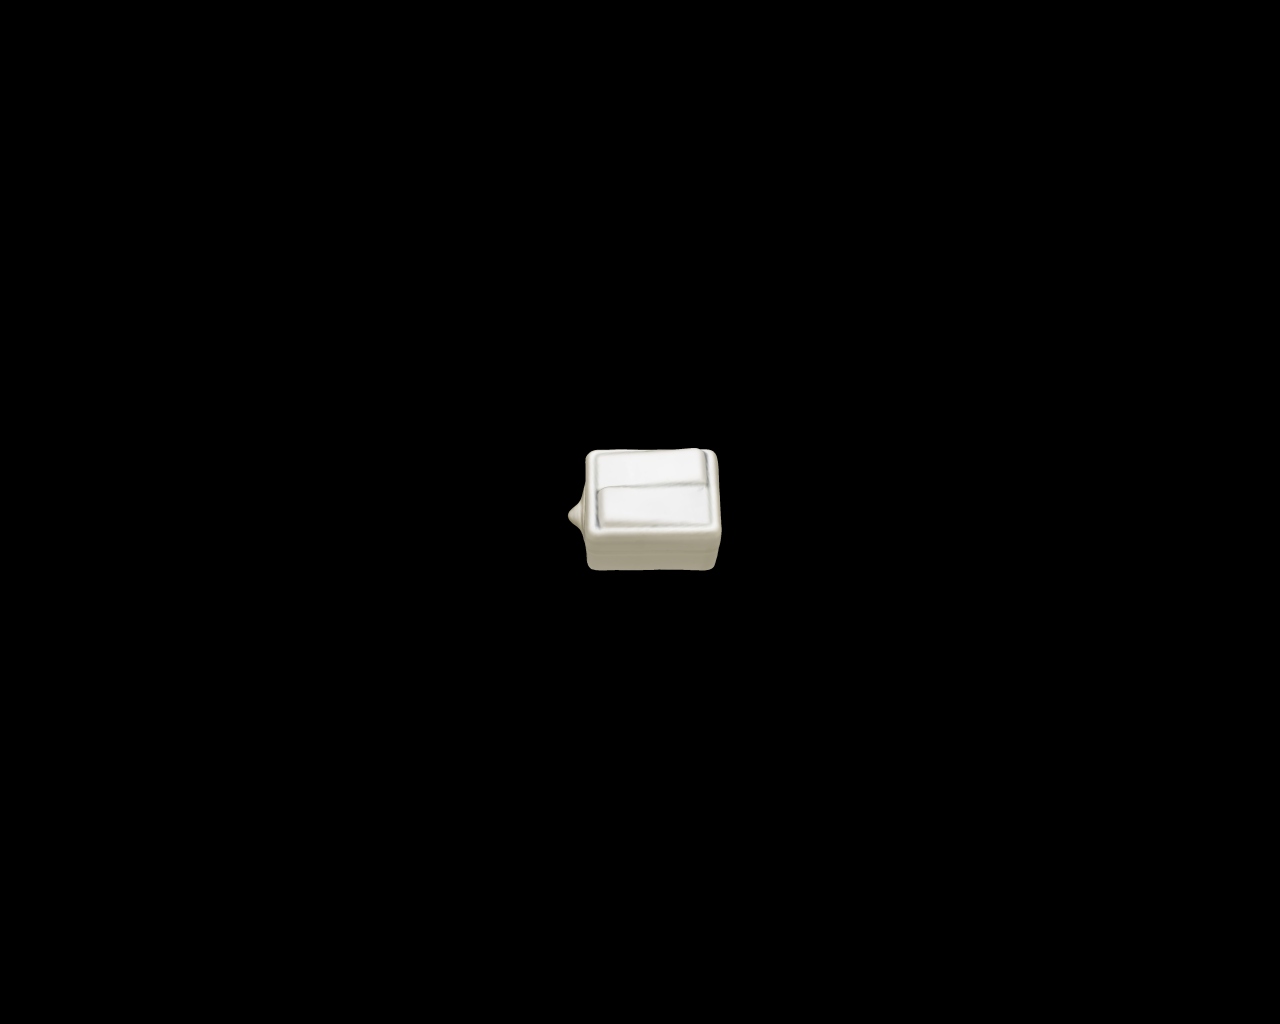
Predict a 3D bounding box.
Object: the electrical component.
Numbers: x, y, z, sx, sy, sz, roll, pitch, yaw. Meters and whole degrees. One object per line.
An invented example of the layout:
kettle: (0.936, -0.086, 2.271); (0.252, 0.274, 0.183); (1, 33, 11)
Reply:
electrical component: (0.001, -0.003, 0.650); (0.096, 0.062, 0.061); (0, -28, 0)
